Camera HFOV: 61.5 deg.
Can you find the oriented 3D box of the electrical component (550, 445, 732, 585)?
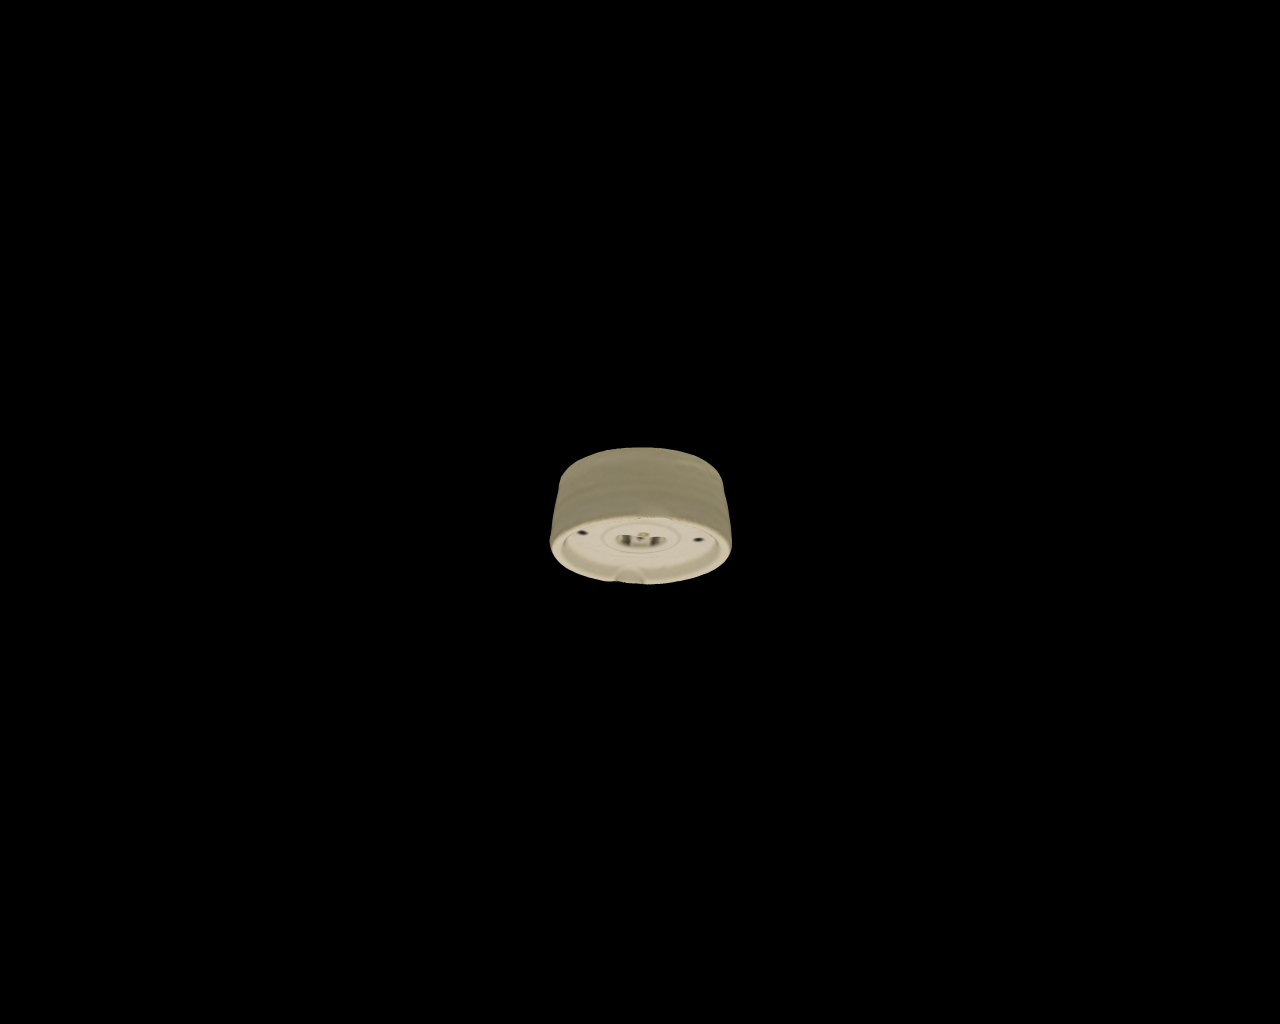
[{"bbox_3d":[0.001,-0.003,0.650,0.108,0.060,0.108,0,-24,0],"label":"electrical component"}]
